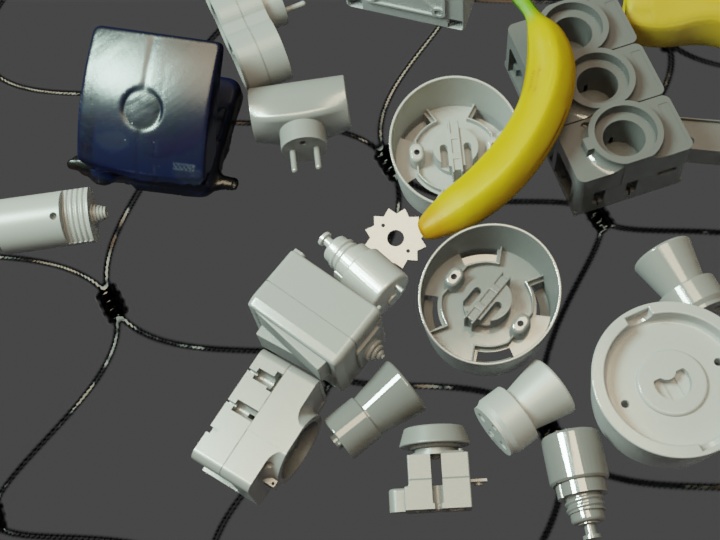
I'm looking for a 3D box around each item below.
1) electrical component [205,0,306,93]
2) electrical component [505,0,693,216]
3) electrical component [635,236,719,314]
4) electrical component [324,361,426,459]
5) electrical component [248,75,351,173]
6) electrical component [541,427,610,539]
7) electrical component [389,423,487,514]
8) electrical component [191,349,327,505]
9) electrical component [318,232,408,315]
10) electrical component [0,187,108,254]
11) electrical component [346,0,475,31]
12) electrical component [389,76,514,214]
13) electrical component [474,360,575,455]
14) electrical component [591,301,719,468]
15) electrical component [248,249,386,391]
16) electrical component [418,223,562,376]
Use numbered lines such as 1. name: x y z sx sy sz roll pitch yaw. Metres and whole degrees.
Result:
1. electrical component: -0.083 -0.216 0.895 0.074 0.052 0.138 -23 66 -5
2. electrical component: 0.180 -0.131 0.828 0.089 0.061 0.150 -18 65 -3
3. electrical component: 0.230 0.010 0.770 0.045 0.045 0.055 -24 66 -6
4. electrical component: 0.008 0.100 0.751 0.065 0.044 0.044 -38 68 -7
5. electrical component: -0.046 -0.112 0.850 0.077 0.043 0.079 -8 65 1
6. electrical component: 0.147 0.141 0.720 0.040 0.040 0.078 -9 65 1
7. electrical component: 0.052 0.135 0.729 0.066 0.048 0.055 -4 73 4
8. electrical component: -0.065 0.111 0.747 0.056 0.050 0.089 28 71 16
9. electrical component: 0.000 0.000 0.797 0.040 0.040 0.078 -43 69 -14
10. electrical component: -0.236 -0.039 0.833 0.081 0.043 0.043 -8 65 1
11. electrical component: 0.041 -0.255 0.872 0.109 0.108 0.056 15 71 11
12. electrical component: 0.072 -0.088 0.817 0.099 0.064 0.099 -2 66 4
13. electrical component: 0.113 0.095 0.741 0.055 0.045 0.045 -35 67 -10
14. electrical component: 0.209 0.082 0.730 0.108 0.060 0.108 -2 66 4
15. electrical component: -0.027 0.043 0.768 0.096 0.061 0.061 34 73 18
16. electrical component: 0.091 0.024 0.765 0.099 0.064 0.099 -2 66 4
